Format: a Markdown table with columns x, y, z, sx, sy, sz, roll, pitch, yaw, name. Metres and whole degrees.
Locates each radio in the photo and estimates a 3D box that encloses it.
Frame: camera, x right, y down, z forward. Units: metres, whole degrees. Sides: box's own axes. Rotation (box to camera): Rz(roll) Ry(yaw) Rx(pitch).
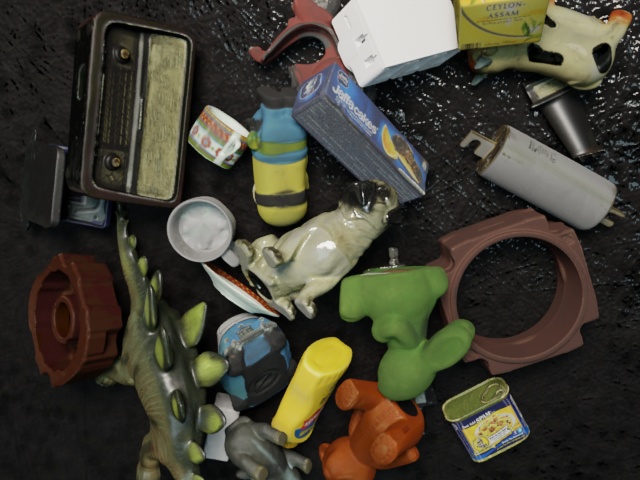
| x | y | z | sx | sy | sz | roll | pitch | yaw | name |
| --- | --- | --- | --- | --- | --- | --- | --- | --- | --- |
| -0.240 | -0.160 | 0.680 | 0.131 | 0.073 | 0.229 | 3 | 93 | -40 | radio |

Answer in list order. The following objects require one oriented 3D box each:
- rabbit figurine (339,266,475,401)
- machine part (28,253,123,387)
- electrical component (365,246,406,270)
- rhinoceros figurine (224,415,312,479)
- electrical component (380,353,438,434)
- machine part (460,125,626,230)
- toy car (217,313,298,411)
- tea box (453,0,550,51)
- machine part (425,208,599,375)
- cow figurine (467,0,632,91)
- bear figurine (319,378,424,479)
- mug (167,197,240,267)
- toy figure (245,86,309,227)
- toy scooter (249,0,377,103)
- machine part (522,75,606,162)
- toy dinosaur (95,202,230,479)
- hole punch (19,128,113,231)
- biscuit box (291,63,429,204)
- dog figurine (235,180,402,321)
| x | y | z | sx | sy | sz | roll | pitch | yaw | name |
| --- | --- | --- | --- | --- | --- | --- | --- | --- | --- |
| 0.118 | 0.121 | 0.696 | 0.159 | 0.121 | 0.170 | -6 | 91 | 20 | rabbit figurine |
| -0.332 | 0.107 | 0.727 | 0.180 | 0.056 | 0.179 | -2 | 87 | 41 | machine part |
| 0.094 | 0.057 | 0.780 | 0.063 | 0.021 | 0.094 | -6 | 100 | 2 | electrical component |
| -0.077 | 0.322 | 0.760 | 0.112 | 0.073 | 0.190 | 6 | 139 | 31 | rhinoceros figurine |
| 0.135 | 0.224 | 0.795 | 0.075 | 0.048 | 0.119 | -14 | 100 | 4 | electrical component |
| 0.304 | -0.084 | 0.727 | 0.243 | 0.079 | 0.079 | 29 | 99 | -4 | machine part |
| -0.102 | 0.158 | 0.751 | 0.109 | 0.103 | 0.161 | -31 | 141 | -19 | toy car |
| 0.208 | -0.313 | 0.643 | 0.098 | 0.068 | 0.169 | -4 | 59 | 10 | tea box |
| 0.264 | 0.071 | 0.750 | 0.201 | 0.087 | 0.201 | -19 | 101 | 3 | machine part |
| 0.275 | -0.249 | 0.692 | 0.195 | 0.085 | 0.127 | 22 | 88 | 10 | cow figurine |
| 0.050 | 0.287 | 0.745 | 0.196 | 0.132 | 0.120 | -51 | 55 | 23 | bear figurine |
| -0.143 | -0.013 | 0.727 | 0.109 | 0.107 | 0.081 | 40 | 98 | -10 | mug |
| -0.055 | -0.104 | 0.703 | 0.082 | 0.089 | 0.180 | 5 | 122 | 2 | toy figure |
| -0.014 | -0.232 | 0.706 | 0.135 | 0.075 | 0.183 | -23 | 97 | 6 | toy scooter |
| 0.335 | -0.168 | 0.728 | 0.084 | 0.039 | 0.139 | -29 | 85 | -4 | machine part |
| -0.212 | 0.155 | 0.718 | 0.198 | 0.105 | 0.471 | -44 | 67 | 37 | toy dinosaur |
| -0.346 | -0.075 | 0.735 | 0.116 | 0.092 | 0.142 | 15 | 102 | 37 | hole punch |
| 0.056 | -0.126 | 0.682 | 0.063 | 0.059 | 0.202 | -19 | 134 | 41 | biscuit box |
| 0.001 | 0.001 | 0.700 | 0.190 | 0.172 | 0.121 | -40 | 116 | -26 | dog figurine |
